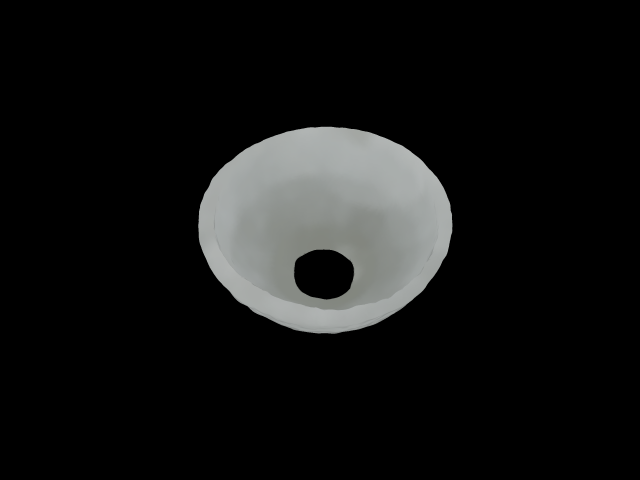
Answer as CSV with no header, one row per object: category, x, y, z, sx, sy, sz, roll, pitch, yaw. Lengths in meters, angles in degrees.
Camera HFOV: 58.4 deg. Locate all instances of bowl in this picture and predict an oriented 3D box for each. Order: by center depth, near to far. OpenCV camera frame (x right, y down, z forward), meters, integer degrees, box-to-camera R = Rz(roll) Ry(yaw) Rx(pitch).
bowl,0.004,0.001,0.400,0.167,0.075,0.167,0,51,0
